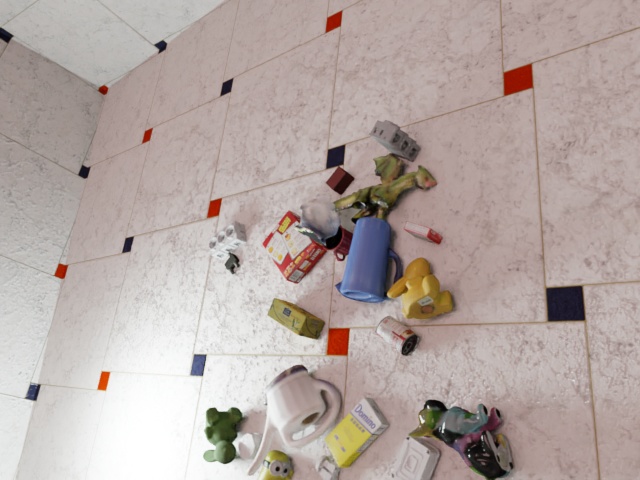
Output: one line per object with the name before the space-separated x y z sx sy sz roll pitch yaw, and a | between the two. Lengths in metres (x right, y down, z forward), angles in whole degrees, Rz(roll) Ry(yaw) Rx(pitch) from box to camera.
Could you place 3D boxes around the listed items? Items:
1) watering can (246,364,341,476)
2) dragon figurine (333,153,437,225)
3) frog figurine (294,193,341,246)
watering can | -0.104 0.518 1.529 0.347 0.102 0.229 -34 50 1
dragon figurine | 0.178 -0.173 1.659 0.410 0.120 0.247 6 57 41
frog figurine | 0.005 -0.082 1.622 0.138 0.121 0.161 23 74 13
